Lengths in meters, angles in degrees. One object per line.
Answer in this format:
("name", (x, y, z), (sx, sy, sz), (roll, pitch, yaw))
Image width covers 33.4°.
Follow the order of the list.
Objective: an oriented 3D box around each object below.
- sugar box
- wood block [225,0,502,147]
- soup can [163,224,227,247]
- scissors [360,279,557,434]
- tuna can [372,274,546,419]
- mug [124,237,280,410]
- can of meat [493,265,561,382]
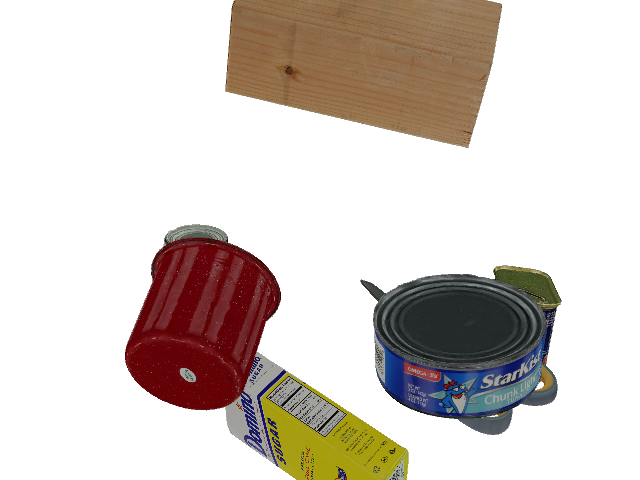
("sugar box", (-0.007, 0.176, 0.935), (0.176, 0.093, 0.048), (27, 50, 25))
("wood block", (0.035, -0.157, 0.876), (0.206, 0.091, 0.090), (14, 46, 4))
("soup can", (-0.132, 0.042, 1.128), (0.068, 0.102, 0.068), (3, 24, -1))
("scissors", (0.107, 0.077, 0.815), (0.096, 0.016, 0.202), (-6, 31, -15))
("tuna can", (0.069, 0.052, 0.539), (0.086, 0.034, 0.086), (-2, 28, 1))
("mug", (-0.089, 0.063, 0.720), (0.093, 0.081, 0.117), (40, -47, -24))
("can of meat", (0.195, 0.081, 1.043), (0.057, 0.084, 0.102), (7, 17, 1))
